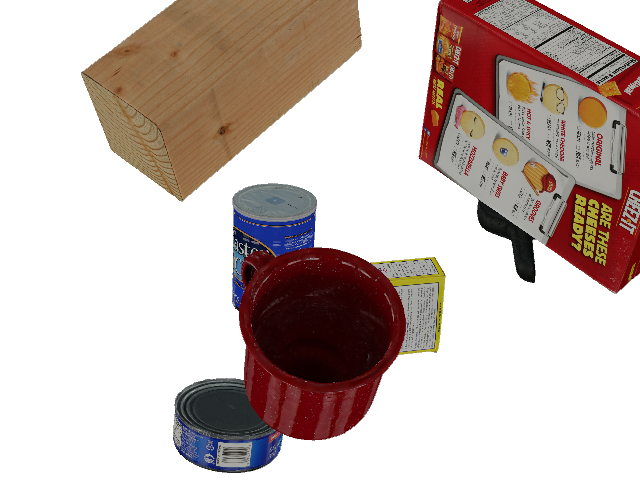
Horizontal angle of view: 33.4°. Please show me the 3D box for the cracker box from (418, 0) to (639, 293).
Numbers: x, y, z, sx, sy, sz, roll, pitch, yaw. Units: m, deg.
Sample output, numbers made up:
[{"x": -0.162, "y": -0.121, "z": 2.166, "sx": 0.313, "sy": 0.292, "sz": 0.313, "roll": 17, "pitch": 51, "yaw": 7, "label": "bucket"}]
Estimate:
[{"x": 0.182, "y": -0.086, "z": 0.836, "sx": 0.072, "sy": 0.164, "sz": 0.214, "roll": -33, "pitch": 55, "yaw": -30, "label": "cracker box"}]

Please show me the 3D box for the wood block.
[{"x": -0.070, "y": -0.141, "z": 0.835, "sx": 0.090, "sy": 0.205, "sz": 0.091, "roll": 35, "pitch": -24, "yaw": 27, "label": "wood block"}]

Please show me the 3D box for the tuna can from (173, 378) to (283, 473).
[{"x": -0.070, "y": 0.142, "z": 0.820, "sx": 0.086, "sy": 0.034, "sz": 0.086, "roll": 6, "pitch": 22, "yaw": -3, "label": "tuna can"}]

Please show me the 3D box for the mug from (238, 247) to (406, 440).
[{"x": -0.010, "y": 0.056, "z": 0.626, "sx": 0.093, "sy": 0.117, "sz": 0.081, "roll": -32, "pitch": -25, "yaw": -25, "label": "mug"}]

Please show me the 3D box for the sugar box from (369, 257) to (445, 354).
[{"x": 0.031, "y": 0.071, "z": 1.054, "sx": 0.176, "sy": 0.093, "sz": 0.048, "roll": -3, "pitch": 28, "yaw": -7, "label": "sugar box"}]

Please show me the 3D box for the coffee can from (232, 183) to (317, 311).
[{"x": -0.058, "y": 0.013, "z": 1.318, "sx": 0.103, "sy": 0.140, "sz": 0.103, "roll": 2, "pitch": 25, "yaw": -1, "label": "coffee can"}]

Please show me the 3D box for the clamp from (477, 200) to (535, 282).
[{"x": 0.221, "y": -0.019, "z": 1.067, "sx": 0.120, "sy": 0.039, "sz": 0.171, "roll": -8, "pitch": 34, "yaw": -15, "label": "clamp"}]
